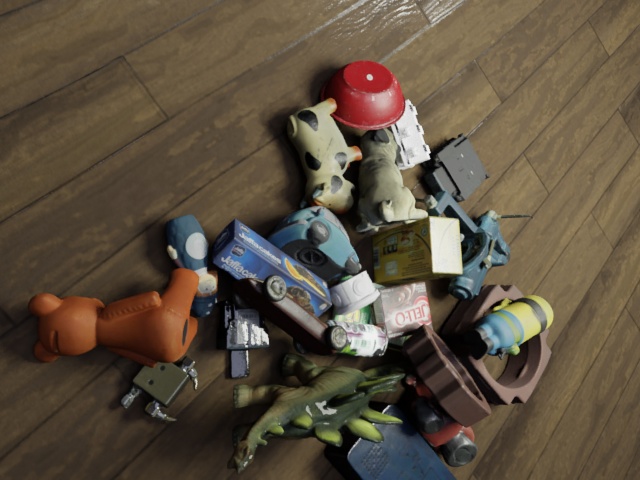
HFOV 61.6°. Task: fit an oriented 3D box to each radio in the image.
[{"bbox_3d":[0.128,0.389,0.907,0.131,0.073,0.229,-45,105,-29],"label":"radio"}]

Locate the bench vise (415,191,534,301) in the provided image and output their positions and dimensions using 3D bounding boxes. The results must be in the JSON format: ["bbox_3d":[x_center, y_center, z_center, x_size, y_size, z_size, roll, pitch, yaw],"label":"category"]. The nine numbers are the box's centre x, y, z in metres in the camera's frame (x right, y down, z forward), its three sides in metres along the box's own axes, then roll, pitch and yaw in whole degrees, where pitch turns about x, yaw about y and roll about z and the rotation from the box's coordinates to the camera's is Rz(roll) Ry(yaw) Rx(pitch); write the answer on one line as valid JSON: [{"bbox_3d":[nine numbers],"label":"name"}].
[{"bbox_3d":[0.281,-0.013,1.044,0.240,0.129,0.223,47,67,-25],"label":"bench vise"}]

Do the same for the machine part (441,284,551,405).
[{"bbox_3d":[0.347,0.204,1.061,0.201,0.087,0.201,49,63,-12],"label":"machine part"}]

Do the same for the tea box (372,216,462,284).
[{"bbox_3d":[0.166,0.023,0.945,0.068,0.170,0.098,4,80,-29],"label":"tea box"}]

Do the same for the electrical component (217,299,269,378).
[{"bbox_3d":[-0.120,0.151,0.828,0.075,0.048,0.119,7,75,-29],"label":"electrical component"}]

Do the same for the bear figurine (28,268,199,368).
[{"bbox_3d":[-0.274,0.107,0.727,0.196,0.132,0.120,5,115,0],"label":"bear figurine"}]

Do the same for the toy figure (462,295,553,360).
[{"bbox_3d":[0.344,0.157,0.966,0.180,0.089,0.082,-15,93,-34],"label":"toy figure"}]

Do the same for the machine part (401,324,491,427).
[{"bbox_3d":[0.212,0.229,0.908,0.056,0.179,0.179,-40,104,10],"label":"machine part"}]

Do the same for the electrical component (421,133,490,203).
[{"bbox_3d":[0.273,-0.139,1.104,0.134,0.058,0.115,-40,98,-30],"label":"electrical component"}]

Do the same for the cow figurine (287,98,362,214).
[{"bbox_3d":[0.003,-0.136,0.934,0.127,0.085,0.195,-25,90,-29],"label":"cow figurine"}]

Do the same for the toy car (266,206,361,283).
[{"bbox_3d":[-0.002,-0.003,0.897,0.161,0.109,0.103,34,48,-29],"label":"toy car"}]

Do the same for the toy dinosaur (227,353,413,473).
[{"bbox_3d":[0.023,0.237,0.805,0.471,0.199,0.105,-11,100,-63],"label":"toy dinosaur"}]

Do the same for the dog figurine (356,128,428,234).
[{"bbox_3d":[0.106,-0.116,0.942,0.121,0.172,0.190,-11,86,-4],"label":"dog figurine"}]

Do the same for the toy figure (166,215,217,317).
[{"bbox_3d":[-0.189,0.041,0.805,0.064,0.058,0.154,-18,91,-17],"label":"toy figure"}]

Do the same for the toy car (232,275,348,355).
[{"bbox_3d":[-0.044,0.111,0.806,0.202,0.089,0.053,43,53,-27],"label":"toy car"}]

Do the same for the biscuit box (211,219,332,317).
[{"bbox_3d":[-0.074,0.053,0.841,0.202,0.059,0.063,36,22,-26],"label":"biscuit box"}]

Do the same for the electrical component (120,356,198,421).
[{"bbox_3d":[-0.221,0.207,0.764,0.078,0.045,0.102,26,63,7],"label":"electrical component"}]

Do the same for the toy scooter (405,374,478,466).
[{"bbox_3d":[0.203,0.308,0.952,0.075,0.135,0.183,-38,121,5],"label":"toy scooter"}]
